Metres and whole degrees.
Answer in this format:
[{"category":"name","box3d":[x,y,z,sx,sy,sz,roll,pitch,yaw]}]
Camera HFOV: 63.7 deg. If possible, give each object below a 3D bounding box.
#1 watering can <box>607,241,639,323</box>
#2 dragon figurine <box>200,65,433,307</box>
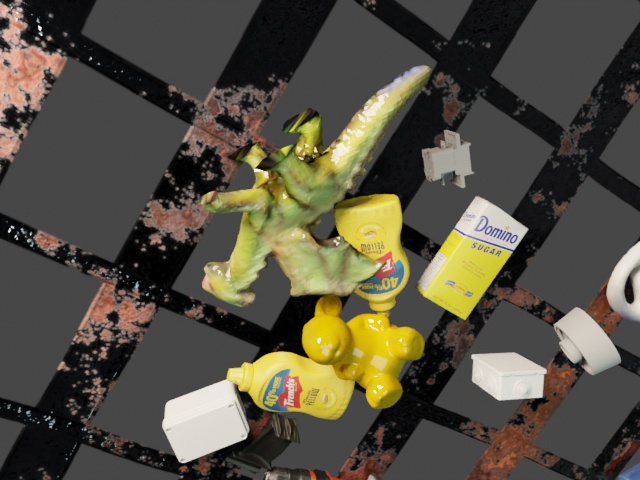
[{"category":"watering can","box3d":[0.655,0.052,0.891,0.221,0.348,0.105,65,-5,-22]},{"category":"dragon figurine","box3d":[0.002,-0.035,0.689,0.239,0.409,0.124,60,10,-25]}]
